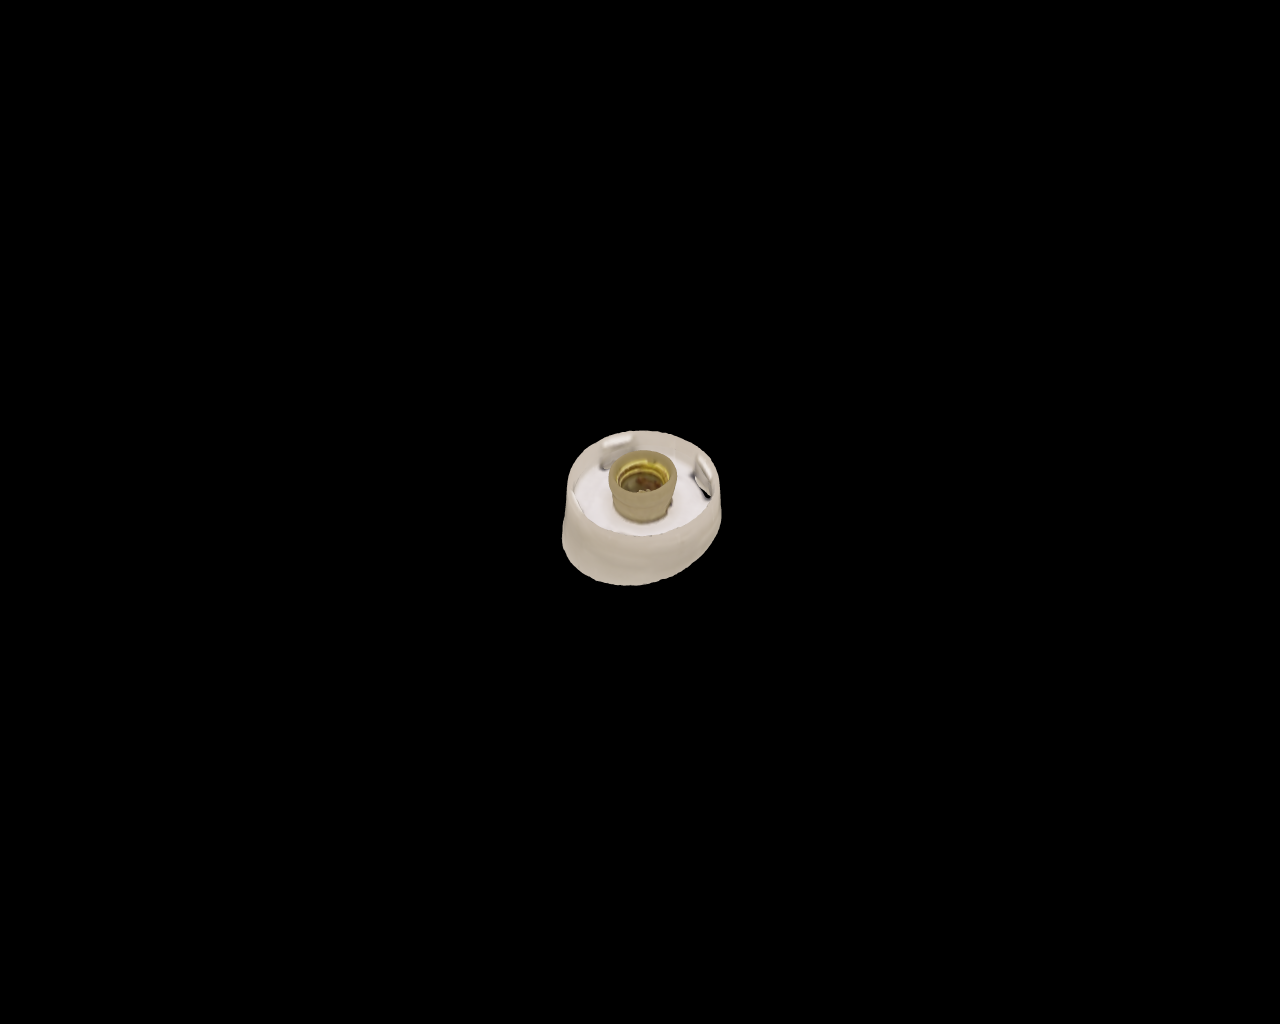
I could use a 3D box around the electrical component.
[{"bbox_3d":[0.001,-0.003,0.650,0.099,0.099,0.064,0,-43,0],"label":"electrical component"}]
